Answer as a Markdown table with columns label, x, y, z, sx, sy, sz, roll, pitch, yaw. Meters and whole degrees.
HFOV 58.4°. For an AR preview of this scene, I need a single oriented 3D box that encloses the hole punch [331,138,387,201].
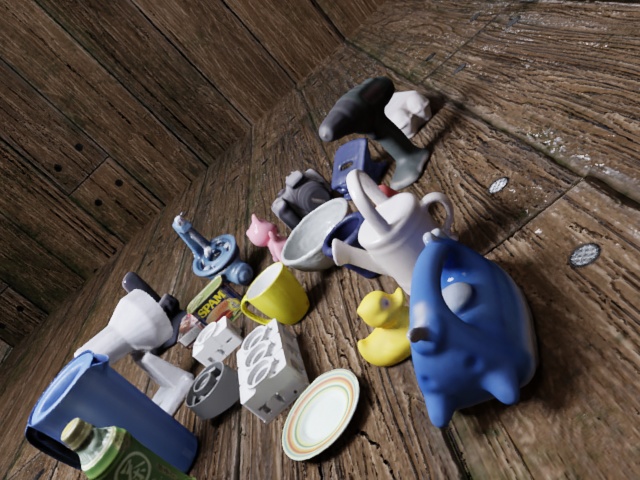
| label | x | y | z | sx | sy | sz | roll | pitch | yaw |
| --- | --- | --- | --- | --- | --- | --- | --- | --- | --- |
| hole punch | 0.073 | -0.151 | 1.218 | 0.108 | 0.091 | 0.101 | -17 | 34 | 49 |

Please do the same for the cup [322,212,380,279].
| label | x | y | z | sx | sy | sz | roll | pitch | yaw |
| --- | --- | --- | --- | --- | --- | --- | --- | --- | --- |
| cup | 0.076 | 0.008 | 0.918 | 0.117 | 0.095 | 0.091 | -37 | 23 | 20 |

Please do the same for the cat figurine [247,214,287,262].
| label | x | y | z | sx | sy | sz | roll | pitch | yaw |
| --- | --- | --- | --- | --- | --- | --- | --- | --- | --- |
| cat figurine | -0.110 | -0.006 | 1.248 | 0.067 | 0.118 | 0.127 | -48 | 22 | -9 |

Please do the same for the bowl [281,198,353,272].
| label | x | y | z | sx | sy | sz | roll | pitch | yaw |
| --- | --- | --- | --- | --- | --- | --- | --- | --- | --- |
| bowl | 0.010 | 0.004 | 1.073 | 0.167 | 0.075 | 0.167 | -37 | 23 | 19 |

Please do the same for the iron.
| label | x | y | z | sx | sy | sz | roll | pitch | yaw |
| --- | --- | --- | --- | --- | --- | --- | --- | --- | --- |
| iron | 0.146 | 0.063 | 0.627 | 0.118 | 0.142 | 0.258 | -31 | 25 | 30 |

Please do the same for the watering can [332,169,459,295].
| label | x | y | z | sx | sy | sz | roll | pitch | yaw |
| --- | --- | --- | --- | --- | --- | --- | --- | --- | --- |
| watering can | 0.095 | -0.013 | 0.786 | 0.173 | 0.194 | 0.100 | -43 | 22 | 4 |

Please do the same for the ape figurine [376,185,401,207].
| label | x | y | z | sx | sy | sz | roll | pitch | yaw |
| --- | --- | --- | --- | --- | --- | --- | --- | --- | --- |
| ape figurine | 0.121 | -0.053 | 0.952 | 0.076 | 0.092 | 0.077 | -48 | 22 | -9 |

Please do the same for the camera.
| label | x | y | z | sx | sy | sz | roll | pitch | yaw |
| --- | --- | --- | --- | --- | --- | --- | --- | --- | --- |
| camera | -0.038 | -0.096 | 1.306 | 0.143 | 0.101 | 0.136 | -45 | 21 | -2 |

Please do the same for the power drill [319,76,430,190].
| label | x | y | z | sx | sy | sz | roll | pitch | yaw |
| --- | --- | --- | --- | --- | --- | --- | --- | --- | --- |
| power drill | 0.109 | -0.198 | 1.078 | 0.075 | 0.209 | 0.230 | -22 | 31 | 44 |

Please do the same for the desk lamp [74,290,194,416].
| label | x | y | z | sx | sy | sz | roll | pitch | yaw |
| --- | --- | --- | --- | --- | --- | --- | --- | --- | --- |
| desk lamp | -0.347 | 0.233 | 1.111 | 0.117 | 0.214 | 0.203 | -17 | 35 | 50 |

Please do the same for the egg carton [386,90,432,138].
| label | x | y | z | sx | sy | sz | roll | pitch | yaw |
| --- | --- | --- | --- | --- | --- | --- | --- | --- | --- |
| egg carton | 0.183 | -0.280 | 1.286 | 0.107 | 0.069 | 0.150 | -47 | 21 | -7 |

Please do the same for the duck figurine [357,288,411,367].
| label | x | y | z | sx | sy | sz | roll | pitch | yaw |
| --- | --- | --- | --- | --- | --- | --- | --- | --- | --- |
| duck figurine | 0.083 | 0.106 | 0.739 | 0.104 | 0.086 | 0.077 | -41 | 22 | 9 |

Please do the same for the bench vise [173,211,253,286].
| label | x | y | z | sx | sy | sz | roll | pitch | yaw |
| --- | --- | --- | --- | --- | --- | --- | --- | --- | --- |
| bench vise | -0.277 | 0.032 | 1.341 | 0.206 | 0.220 | 0.121 | -20 | 33 | 47 |

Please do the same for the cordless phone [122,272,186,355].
| label | x | y | z | sx | sy | sz | roll | pitch | yaw |
| --- | --- | --- | --- | --- | --- | --- | --- | --- | --- |
| cordless phone | -0.421 | 0.175 | 1.389 | 0.094 | 0.185 | 0.147 | -33 | 24 | 26 |
